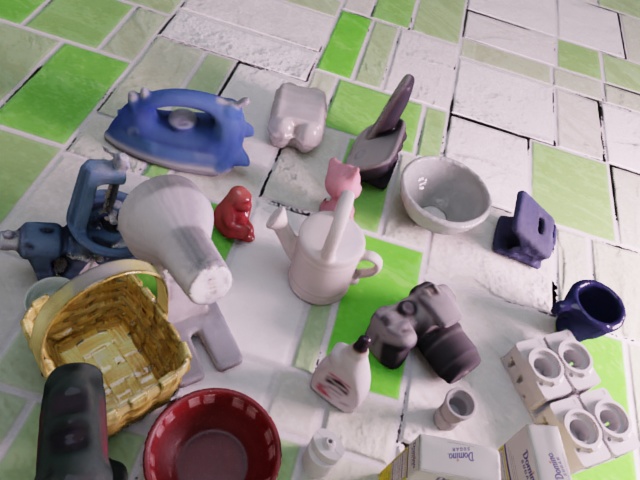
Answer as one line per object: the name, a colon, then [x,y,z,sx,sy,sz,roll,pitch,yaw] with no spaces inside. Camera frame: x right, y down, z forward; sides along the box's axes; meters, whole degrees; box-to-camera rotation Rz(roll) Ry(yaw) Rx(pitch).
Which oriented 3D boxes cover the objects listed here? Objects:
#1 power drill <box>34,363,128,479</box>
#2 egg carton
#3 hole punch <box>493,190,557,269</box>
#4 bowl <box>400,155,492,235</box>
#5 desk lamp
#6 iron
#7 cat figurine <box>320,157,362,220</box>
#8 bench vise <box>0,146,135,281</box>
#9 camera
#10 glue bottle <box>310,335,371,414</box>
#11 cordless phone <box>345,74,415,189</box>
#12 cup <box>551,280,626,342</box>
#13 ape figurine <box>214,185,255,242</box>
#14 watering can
power drill: [-0.239,0.253,0.581,0.076,0.208,0.229,-7,55,-18]
egg carton: [-0.041,-0.235,1.090,0.107,0.069,0.150,10,52,-6]
hole punch: [0.373,-0.020,1.014,0.101,0.091,0.109,22,51,3]
bowl: [0.213,-0.068,1.022,0.167,0.075,0.167,7,52,-9]
desk lamp: [-0.173,0.050,0.749,0.118,0.213,0.203,-20,60,-26]
iron: [-0.240,-0.204,0.972,0.258,0.141,0.118,7,52,-8]
cat figurine: [0.039,-0.071,0.954,0.067,0.118,0.127,4,52,-10]
bench vise: [-0.312,-0.020,0.764,0.208,0.220,0.121,-27,63,-29]
camera: [0.161,0.141,0.834,0.143,0.101,0.136,-21,61,-27]
glue bottle: [0.037,0.165,0.738,0.078,0.173,0.037,30,52,10]
cordless phone: [0.114,-0.197,1.026,0.094,0.185,0.147,19,51,1]
cup: [0.407,0.124,0.910,0.118,0.095,0.091,0,53,-14]
ape figurine: [-0.131,-0.048,0.912,0.076,0.092,0.078,21,51,3]
watering can: [0.007,0.005,0.840,0.173,0.194,0.101,2,53,-12]
